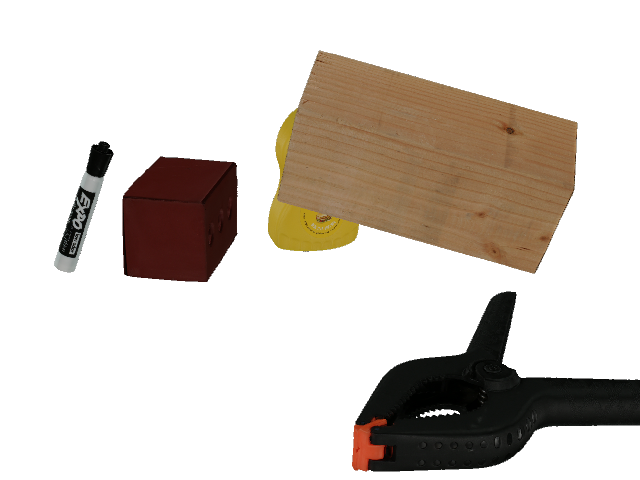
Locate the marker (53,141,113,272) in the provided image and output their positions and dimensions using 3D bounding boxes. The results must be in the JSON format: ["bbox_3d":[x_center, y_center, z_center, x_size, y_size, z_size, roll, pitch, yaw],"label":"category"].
[{"bbox_3d":[-0.200,-0.028,0.904,0.020,0.121,0.020,20,21,-8],"label":"marker"}]

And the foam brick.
[{"bbox_3d":[-0.085,-0.015,0.656,0.051,0.053,0.078,6,24,8],"label":"foam brick"}]

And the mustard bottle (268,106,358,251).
[{"bbox_3d":[0.001,-0.084,1.104,0.096,0.192,0.058,-4,30,-19],"label":"mustard bottle"}]

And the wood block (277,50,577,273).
[{"bbox_3d":[0.081,-0.061,0.816,0.206,0.090,0.090,16,43,1],"label":"wood block"}]

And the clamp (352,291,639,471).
[{"bbox_3d":[0.099,0.087,0.643,0.209,0.036,0.165,-12,26,-28],"label":"clamp"}]
